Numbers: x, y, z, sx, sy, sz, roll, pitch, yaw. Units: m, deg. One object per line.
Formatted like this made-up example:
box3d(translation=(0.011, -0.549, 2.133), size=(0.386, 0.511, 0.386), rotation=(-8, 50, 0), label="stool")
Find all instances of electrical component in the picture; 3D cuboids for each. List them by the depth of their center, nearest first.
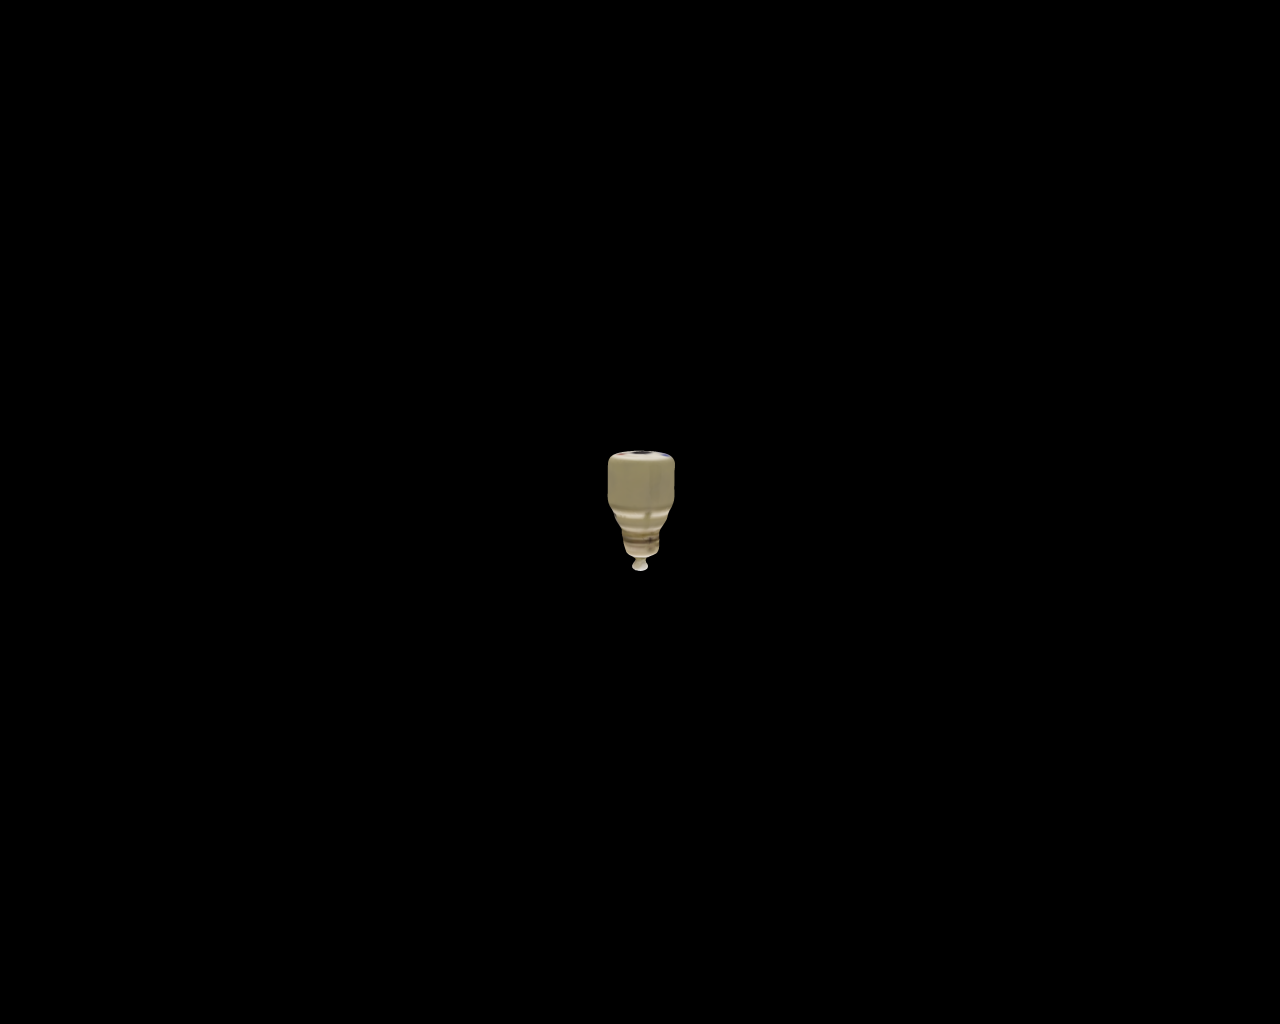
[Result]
box3d(translation=(0.001, -0.003, 0.650), size=(0.040, 0.078, 0.040), rotation=(0, 11, 0), label="electrical component")
